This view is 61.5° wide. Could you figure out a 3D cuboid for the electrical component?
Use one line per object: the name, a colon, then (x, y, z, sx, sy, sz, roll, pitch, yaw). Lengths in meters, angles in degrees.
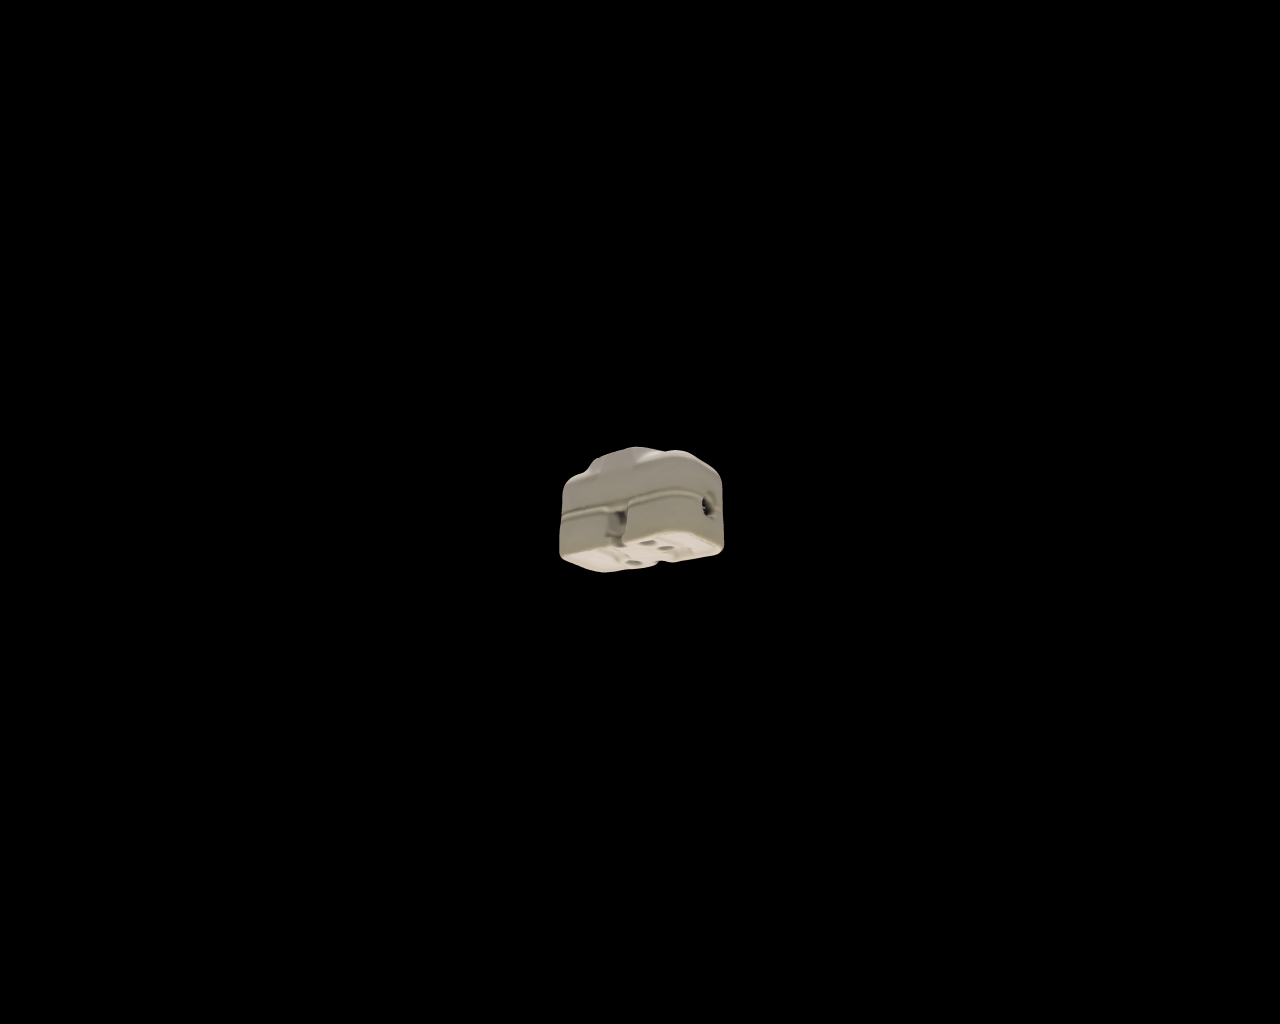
electrical component: (0.001, -0.003, 0.650, 0.095, 0.059, 0.053, -12, -23, 31)
